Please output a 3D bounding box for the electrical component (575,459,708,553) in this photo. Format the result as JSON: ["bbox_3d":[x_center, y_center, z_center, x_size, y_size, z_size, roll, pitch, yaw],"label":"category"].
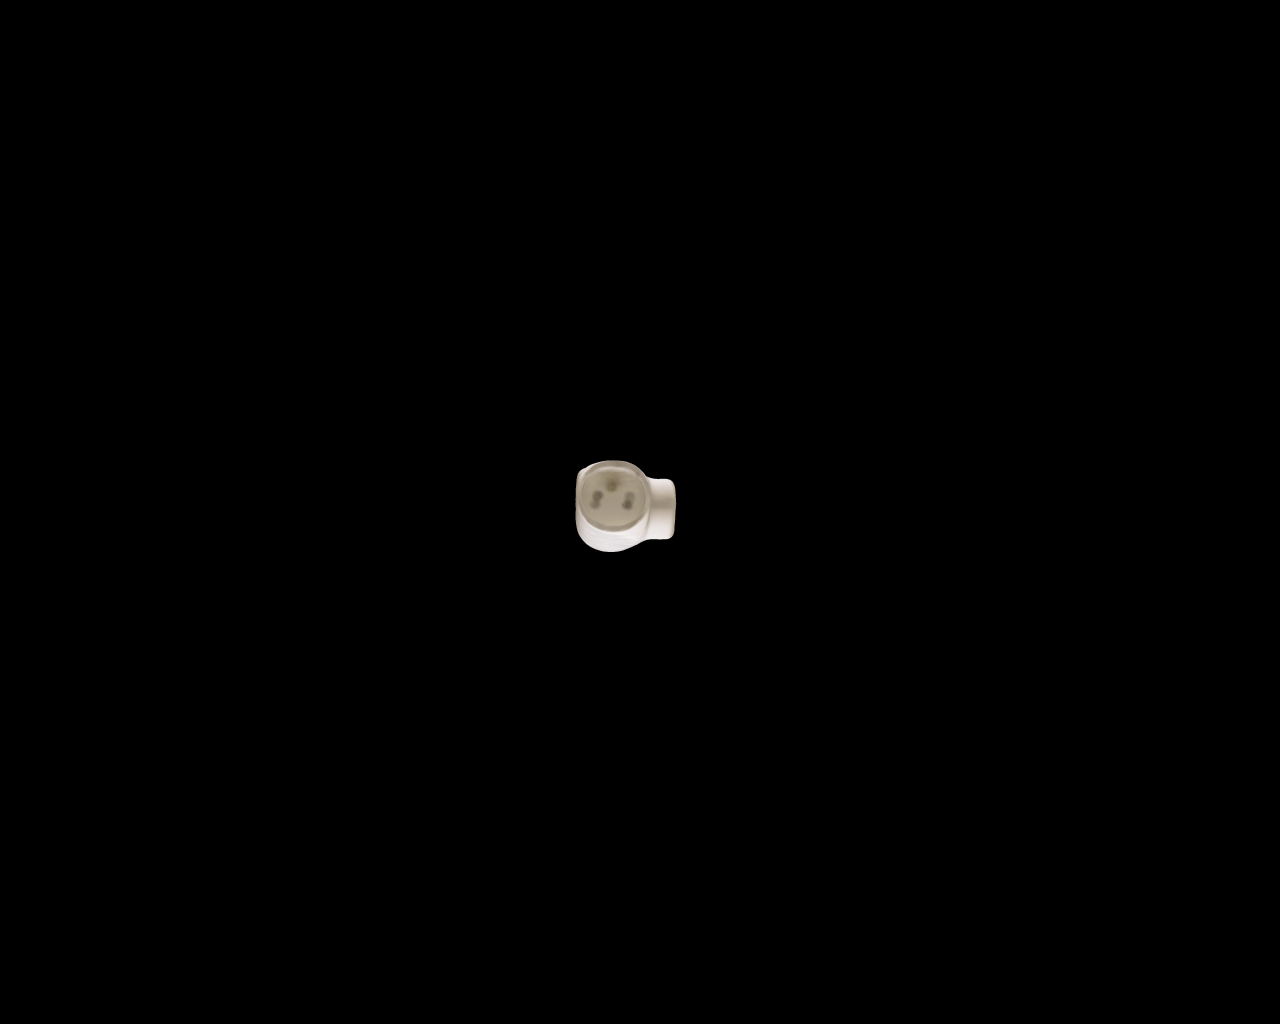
[{"bbox_3d":[0.001,-0.003,0.650,0.079,0.044,0.077,1,-11,-4],"label":"electrical component"}]
